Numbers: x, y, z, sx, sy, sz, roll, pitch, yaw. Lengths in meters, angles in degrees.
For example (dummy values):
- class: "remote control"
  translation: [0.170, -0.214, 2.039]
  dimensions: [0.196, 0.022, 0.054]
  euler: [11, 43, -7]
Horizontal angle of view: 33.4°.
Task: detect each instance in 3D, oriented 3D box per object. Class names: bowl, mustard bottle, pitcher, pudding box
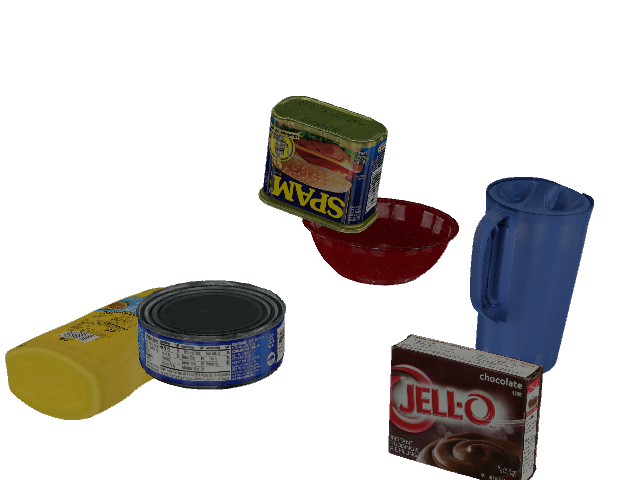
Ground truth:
- class: "bowl"
  translation: [0.061, 0.005, 1.106]
  dimensions: [0.162, 0.055, 0.162]
  euler: [2, 20, -1]
- class: "mustard bottle"
  translation: [-0.153, 0.080, 0.861]
  dimensions: [0.096, 0.058, 0.191]
  euler: [6, 19, 30]
- class: "pitcher"
  translation: [0.258, 0.050, 1.370]
  dimensions: [0.149, 0.243, 0.145]
  euler: [5, 23, 2]
- class: "pudding box"
  translation: [0.107, 0.127, 0.800]
  dimensions: [0.114, 0.090, 0.039]
  euler: [10, 20, 29]

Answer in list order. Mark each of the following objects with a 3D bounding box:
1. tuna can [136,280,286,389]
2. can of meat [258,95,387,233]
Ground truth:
- class: "tuna can"
  translation: [-0.063, 0.054, 0.617]
  dimensions: [0.086, 0.034, 0.086]
  euler: [1, 18, 0]
- class: "can of meat"
  translation: [0.003, -0.065, 0.893]
  dimensions: [0.102, 0.084, 0.057]
  euler: [21, 33, 21]
